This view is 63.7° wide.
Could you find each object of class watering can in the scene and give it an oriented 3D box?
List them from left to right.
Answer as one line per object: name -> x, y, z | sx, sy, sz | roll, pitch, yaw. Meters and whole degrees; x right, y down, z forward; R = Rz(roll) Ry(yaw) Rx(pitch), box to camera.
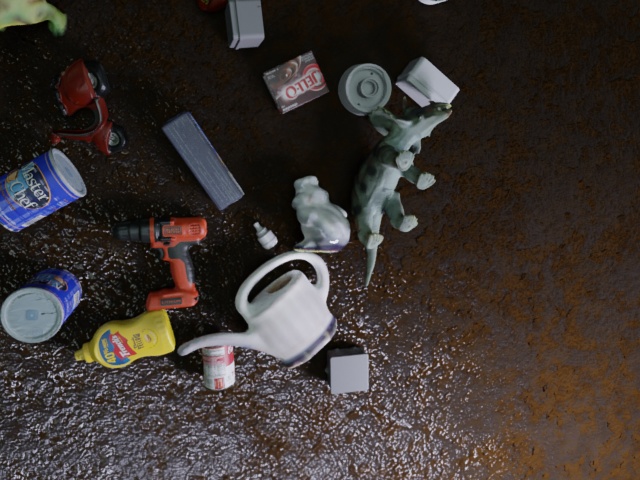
watering can -> -0.104, 0.178, 1.081 | 0.351, 0.104, 0.222 | -40, 105, -17

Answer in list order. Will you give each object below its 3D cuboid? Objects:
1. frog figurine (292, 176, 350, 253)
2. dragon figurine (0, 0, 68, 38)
frog figurine -> 0.003, -0.054, 1.076 | 0.137, 0.122, 0.159 | 1, 91, -45
dragon figurine -> -0.492, -0.449, 0.846 | 0.122, 0.244, 0.409 | 26, 96, -10
